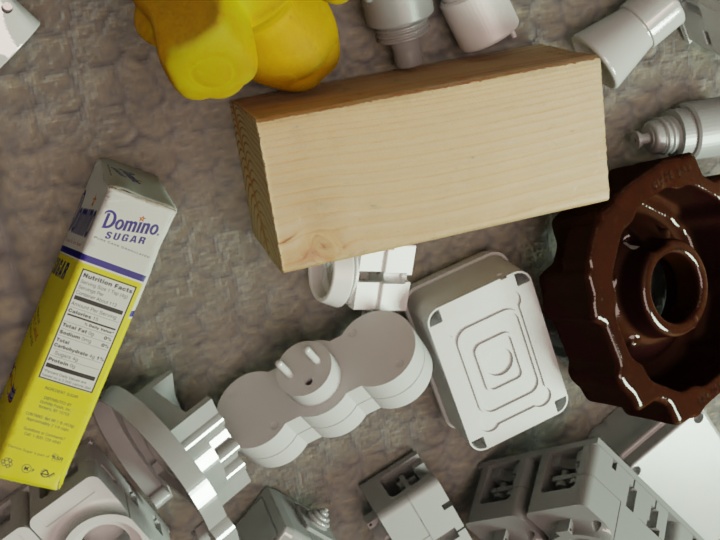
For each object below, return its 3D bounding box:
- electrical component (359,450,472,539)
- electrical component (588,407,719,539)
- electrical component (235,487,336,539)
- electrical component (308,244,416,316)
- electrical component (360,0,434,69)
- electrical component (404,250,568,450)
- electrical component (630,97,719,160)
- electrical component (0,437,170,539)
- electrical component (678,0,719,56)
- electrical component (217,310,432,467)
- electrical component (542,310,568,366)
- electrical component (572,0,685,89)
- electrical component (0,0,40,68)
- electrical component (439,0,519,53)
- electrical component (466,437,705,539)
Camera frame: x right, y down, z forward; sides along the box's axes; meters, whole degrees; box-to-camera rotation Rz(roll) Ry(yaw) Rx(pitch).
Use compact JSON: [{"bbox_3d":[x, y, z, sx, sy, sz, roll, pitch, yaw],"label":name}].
[{"bbox_3d":[0.041,0.183,0.753,0.056,0.050,0.089,-32,113,-6],"label":"electrical component"},{"bbox_3d":[0.234,0.148,0.800,0.078,0.057,0.113,-39,114,-3],"label":"electrical component"},{"bbox_3d":[-0.058,0.193,0.719,0.061,0.062,0.096,35,94,-23],"label":"electrical component"},{"bbox_3d":[0.000,0.000,0.688,0.055,0.048,0.066,1,106,-26],"label":"electrical component"},{"bbox_3d":[0.024,-0.153,0.649,0.048,0.048,0.062,-20,117,-11],"label":"electrical component"},{"bbox_3d":[0.083,0.052,0.722,0.078,0.057,0.113,-24,112,-9],"label":"electrical component"},{"bbox_3d":[0.222,-0.094,0.731,0.078,0.040,0.040,-11,109,-14],"label":"electrical component"},{"bbox_3d":[-0.202,0.192,0.673,0.150,0.062,0.089,-36,113,-4],"label":"electrical component"},{"bbox_3d":[0.233,-0.222,0.646,0.105,0.060,0.186,-44,138,-1],"label":"electrical component"},{"bbox_3d":[-0.028,0.068,0.669,0.138,0.052,0.073,-27,145,6],"label":"electrical component"},{"bbox_3d":[0.157,0.049,0.753,0.081,0.043,0.043,41,91,-23],"label":"electrical component"},{"bbox_3d":[0.176,-0.154,0.694,0.065,0.044,0.044,-40,114,1],"label":"electrical component"},{"bbox_3d":[-0.228,-0.131,0.575,0.079,0.044,0.077,-46,114,0],"label":"electrical component"},{"bbox_3d":[0.067,-0.170,0.659,0.040,0.040,0.078,-33,113,-6],"label":"electrical component"},{"bbox_3d":[0.175,0.205,0.765,0.186,0.105,0.060,43,48,-24],"label":"electrical component"}]
